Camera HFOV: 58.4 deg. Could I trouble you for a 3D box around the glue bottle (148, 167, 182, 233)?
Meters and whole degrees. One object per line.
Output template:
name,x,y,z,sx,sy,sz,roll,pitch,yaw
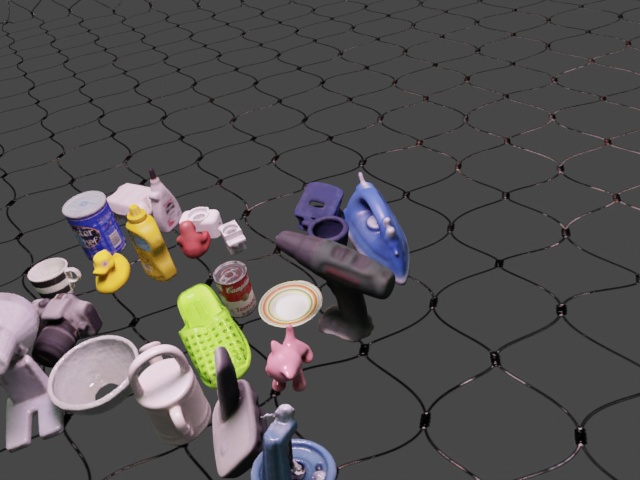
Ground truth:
glue bottle,-0.392,-0.104,1.415,0.037,0.173,0.078,7,42,20

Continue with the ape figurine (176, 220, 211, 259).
ape figurine,-0.302,-0.008,1.344,0.077,0.092,0.076,-2,40,10

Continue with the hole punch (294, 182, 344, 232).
hole punch,0.001,-0.074,1.359,0.108,0.091,0.101,15,46,27

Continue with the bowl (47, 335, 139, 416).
bowl,-0.406,0.262,1.057,0.167,0.075,0.167,-6,40,5

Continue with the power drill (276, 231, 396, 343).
power drill,0.031,0.088,1.066,0.228,0.209,0.076,13,45,25

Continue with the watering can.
watering can,-0.259,0.243,0.954,0.172,0.194,0.101,23,50,34

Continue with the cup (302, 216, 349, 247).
cup,0.012,0.005,1.260,0.117,0.095,0.092,20,48,32

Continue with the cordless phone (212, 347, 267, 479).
cordless phone,-0.142,0.270,0.903,0.094,0.185,0.147,-16,40,-7

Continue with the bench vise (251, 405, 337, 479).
bench vise,-0.043,0.339,0.772,0.121,0.220,0.207,-2,40,10

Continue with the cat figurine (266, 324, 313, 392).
cat figurine,-0.059,0.208,1.012,0.067,0.118,0.128,-2,40,11

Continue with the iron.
iron,0.130,-0.033,1.242,0.119,0.142,0.257,-17,40,-8

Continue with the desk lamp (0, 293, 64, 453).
desk lamp,-0.546,0.226,1.021,0.118,0.214,0.202,-21,41,-13

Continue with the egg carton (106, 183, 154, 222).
egg carton,-0.487,-0.094,1.505,0.150,0.069,0.107,11,44,24

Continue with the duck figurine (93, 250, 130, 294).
duck figurine,-0.483,0.060,1.307,0.077,0.086,0.104,-1,40,12

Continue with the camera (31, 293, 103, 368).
camera,-0.543,0.182,1.162,0.143,0.101,0.137,-2,40,10
